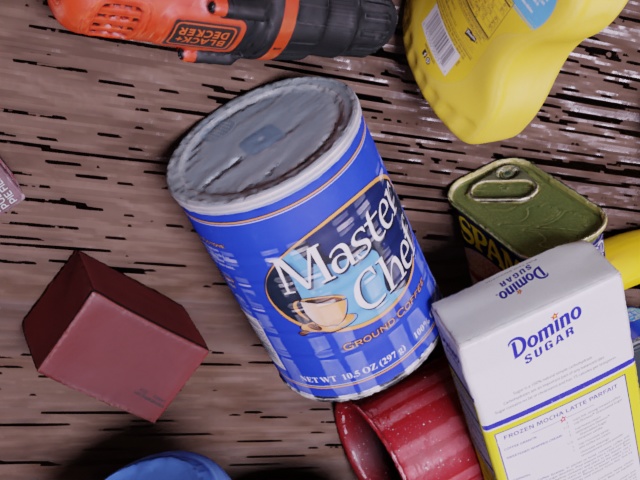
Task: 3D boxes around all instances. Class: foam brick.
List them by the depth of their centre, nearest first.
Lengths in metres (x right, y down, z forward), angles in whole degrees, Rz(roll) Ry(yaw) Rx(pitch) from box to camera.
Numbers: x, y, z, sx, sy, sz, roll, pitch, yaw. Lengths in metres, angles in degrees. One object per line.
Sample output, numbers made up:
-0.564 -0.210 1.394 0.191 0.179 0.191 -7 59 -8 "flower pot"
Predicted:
-0.109 0.052 0.565 0.078 0.051 0.053 33 99 -34 "foam brick"

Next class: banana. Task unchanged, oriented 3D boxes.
0.168 0.038 0.707 0.197 0.037 0.069 -33 147 -5 "banana"

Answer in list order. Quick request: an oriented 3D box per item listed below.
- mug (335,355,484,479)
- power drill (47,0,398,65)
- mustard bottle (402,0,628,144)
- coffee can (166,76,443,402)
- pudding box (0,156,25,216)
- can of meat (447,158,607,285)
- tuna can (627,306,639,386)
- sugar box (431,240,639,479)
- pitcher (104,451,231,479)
0.066 0.130 0.677 0.081 0.093 0.117 -25 154 -19 "mug"
-0.006 -0.145 0.460 0.184 0.057 0.188 -3 152 -35 "power drill"
0.100 -0.131 0.491 0.058 0.096 0.192 -10 158 -22 "mustard bottle"
-0.004 0.001 0.559 0.102 0.103 0.140 -32 125 -8 "coffee can"
-0.203 -0.038 0.480 0.090 0.039 0.113 -36 125 -6 "pudding box"
0.126 0.012 0.631 0.057 0.102 0.084 -27 126 -13 "can of meat"
0.197 0.086 0.713 0.086 0.034 0.086 -19 133 -22 "tuna can"
0.127 0.089 0.591 0.093 0.048 0.176 -23 124 -5 "sugar box"
-0.052 0.233 0.580 0.149 0.145 0.242 -42 122 -19 "pitcher"
